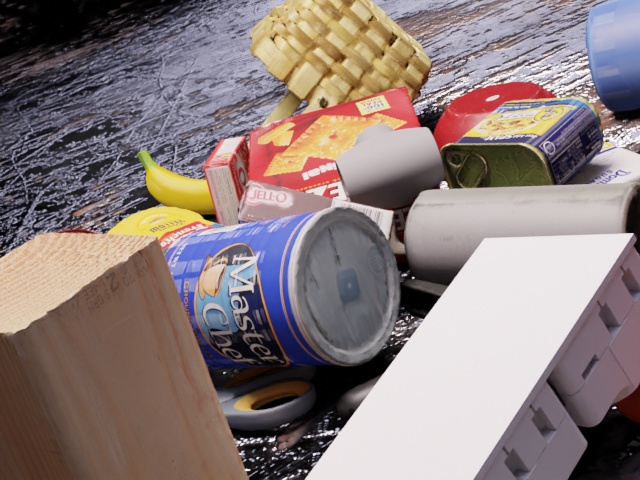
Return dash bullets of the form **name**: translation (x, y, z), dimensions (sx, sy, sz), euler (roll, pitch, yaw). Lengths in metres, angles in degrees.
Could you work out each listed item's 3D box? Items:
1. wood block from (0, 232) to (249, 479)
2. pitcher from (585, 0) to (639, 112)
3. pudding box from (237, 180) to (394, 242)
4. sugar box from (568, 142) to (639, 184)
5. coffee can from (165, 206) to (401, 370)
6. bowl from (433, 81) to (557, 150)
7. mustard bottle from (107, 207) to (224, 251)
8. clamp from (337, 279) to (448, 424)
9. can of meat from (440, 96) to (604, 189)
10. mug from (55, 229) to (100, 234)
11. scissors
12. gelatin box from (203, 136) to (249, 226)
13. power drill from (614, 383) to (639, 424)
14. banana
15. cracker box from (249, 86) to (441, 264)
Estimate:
- **wood block**: translation (-0.103, 0.107, 0.520), dimensions (0.091, 0.206, 0.090), euler (2, 28, 39)
- **pitcher**: translation (0.386, -0.192, 1.007), dimensions (0.243, 0.149, 0.145), euler (-9, 38, 28)
- **pudding box**: translation (-0.005, 0.001, 0.810), dimensions (0.113, 0.090, 0.039), euler (14, 65, 4)
- **sugar box**: translation (0.201, -0.049, 0.888), dimensions (0.093, 0.048, 0.176), euler (-23, 26, -11)
- **coffee can**: translation (-0.031, 0.036, 0.727), dimensions (0.141, 0.103, 0.102), euler (-8, 22, 42)
- **bowl**: translation (0.176, -0.115, 1.049), dimensions (0.162, 0.055, 0.162), euler (-15, 21, 6)
- **mustard bottle**: translation (-0.116, 0.016, 0.947), dimensions (0.096, 0.058, 0.192), euler (-20, 21, -28)
- **clamp**: translation (0.117, 0.064, 0.689), dimensions (0.210, 0.036, 0.164), euler (-8, 25, 31)
- **can of meat**: translation (0.160, -0.070, 0.838), dimensions (0.102, 0.057, 0.083), euler (5, 36, 48)
- **mug**: translation (-0.199, 0.042, 0.894), dimensions (0.117, 0.093, 0.081), euler (-37, 23, 15)
- **scissors**: translation (-0.086, 0.125, 0.716), dimensions (0.201, 0.016, 0.096), euler (-24, 17, -18)
- **gelatin box**: translation (-0.080, -0.046, 1.027), dimensions (0.030, 0.089, 0.073), euler (-8, 23, 13)
- **power drill**: translation (0.261, 0.040, 0.541), dimensions (0.187, 0.057, 0.185), euler (-45, 25, -16)
- **banana**: translation (-0.107, -0.060, 1.112), dimensions (0.198, 0.069, 0.037), euler (0, 18, 23)
- **cracker box**: translation (0.020, -0.051, 0.958), dimensions (0.164, 0.072, 0.213), euler (-15, 30, 5)
